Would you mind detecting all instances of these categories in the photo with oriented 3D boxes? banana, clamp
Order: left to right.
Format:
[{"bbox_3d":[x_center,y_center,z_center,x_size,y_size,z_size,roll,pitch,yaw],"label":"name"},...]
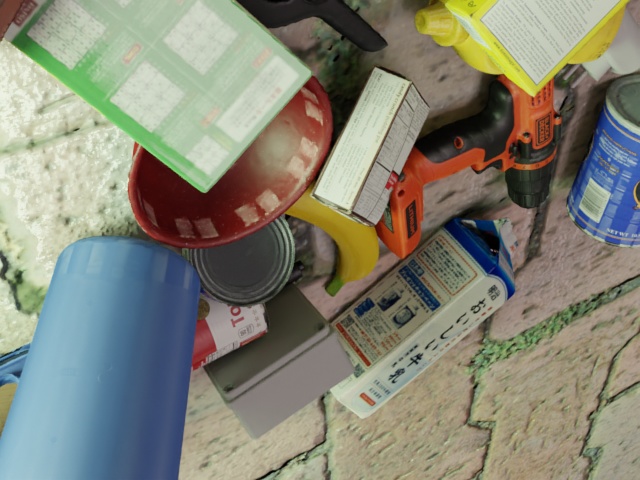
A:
[{"bbox_3d":[-0.003,-0.173,0.728,0.171,0.039,0.120,-13,131,-25],"label":"clamp"},{"bbox_3d":[0.010,-0.008,0.918,0.069,0.037,0.197,-38,144,-3],"label":"banana"}]

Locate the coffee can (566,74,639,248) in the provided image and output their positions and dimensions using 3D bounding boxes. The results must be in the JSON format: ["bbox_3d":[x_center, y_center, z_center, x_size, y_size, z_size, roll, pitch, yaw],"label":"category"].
[{"bbox_3d":[0.312,-0.077,1.051,0.102,0.103,0.140,-18,139,-26],"label":"coffee can"}]

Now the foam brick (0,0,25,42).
[{"bbox_3d":[-0.210,-0.125,0.589,0.052,0.051,0.078,17,117,-50],"label":"foam brick"}]

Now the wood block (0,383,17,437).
[{"bbox_3d":[-0.259,0.152,0.813,0.205,0.091,0.090,-8,134,-36],"label":"wood block"}]

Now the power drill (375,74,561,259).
[{"bbox_3d":[0.131,-0.062,0.951,0.187,0.057,0.184,-32,140,-14],"label":"power drill"}]

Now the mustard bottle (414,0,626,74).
[{"bbox_3d":[0.155,-0.180,0.838,0.191,0.058,0.096,-13,127,-31],"label":"mustard bottle"}]

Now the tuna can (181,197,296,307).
[{"bbox_3d":[-0.065,0.009,0.836,0.086,0.034,0.086,0,91,-21],"label":"tuna can"}]

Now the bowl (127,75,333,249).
[{"bbox_3d":[-0.072,-0.072,0.762,0.162,0.055,0.162,-23,141,-20],"label":"bowl"}]

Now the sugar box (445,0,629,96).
[{"bbox_3d":[0.183,-0.199,0.762,0.176,0.048,0.093,-46,127,5],"label":"sugar box"}]

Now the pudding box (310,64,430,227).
[{"bbox_3d":[0.041,-0.071,0.827,0.113,0.039,0.090,-66,163,0],"label":"pudding box"}]

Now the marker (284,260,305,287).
[{"bbox_3d":[-0.065,0.054,0.936,0.121,0.020,0.020,-33,144,-7],"label":"marker"}]

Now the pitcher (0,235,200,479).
[{"bbox_3d":[-0.164,0.122,0.741,0.145,0.242,0.149,-21,141,40],"label":"pitcher"}]

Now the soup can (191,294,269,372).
[{"bbox_3d":[-0.101,0.069,0.879,0.102,0.069,0.068,-26,142,-18],"label":"soup can"}]
